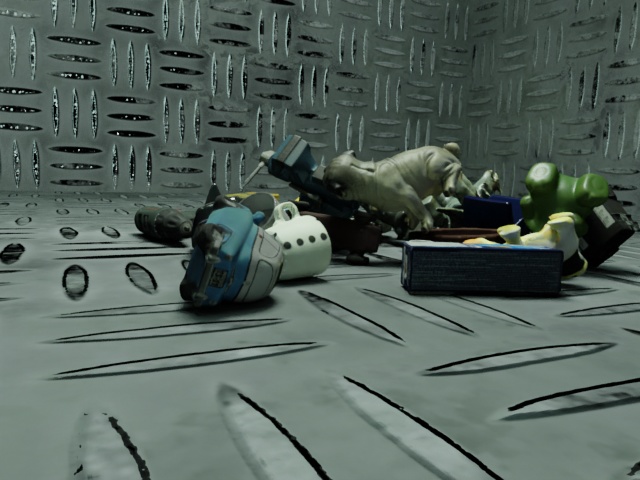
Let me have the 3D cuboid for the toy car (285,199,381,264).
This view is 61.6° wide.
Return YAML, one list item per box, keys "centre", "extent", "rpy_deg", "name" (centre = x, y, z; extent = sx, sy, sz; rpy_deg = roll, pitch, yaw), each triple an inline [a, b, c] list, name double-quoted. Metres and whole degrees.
- centre: [0.016, -0.015, 0.917]
  extent: [0.202, 0.089, 0.053]
  rpy_deg: [10, 1, 31]
  name: "toy car"

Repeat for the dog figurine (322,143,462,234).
- centre: [0.119, -0.118, 0.885]
  extent: [0.190, 0.172, 0.121]
  rpy_deg: [30, -10, -9]
  name: "dog figurine"

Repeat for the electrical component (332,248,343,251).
- centre: [-0.002, -0.003, 1.011]
  extent: [0.078, 0.045, 0.102]
  rpy_deg: [-2, 8, -18]
  name: "electrical component"

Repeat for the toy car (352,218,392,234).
- centre: [0.069, -0.040, 1.267]
  extent: [0.202, 0.056, 0.073]
  rpy_deg: [4, 8, 11]
  name: "toy car"

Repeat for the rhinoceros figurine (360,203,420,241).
- centre: [0.159, -0.050, 1.142]
  extent: [0.073, 0.112, 0.190]
  rpy_deg: [-38, 33, -7]
  name: "rhinoceros figurine"

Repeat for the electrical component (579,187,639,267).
- centre: [0.462, -0.020, 0.930]
  extent: [0.058, 0.115, 0.134]
  rpy_deg: [4, -38, -28]
  name: "electrical component"

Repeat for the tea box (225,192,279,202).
- centre: [-0.141, -0.047, 1.107]
  extent: [0.068, 0.098, 0.169]
  rpy_deg: [5, 6, 12]
  name: "tea box"

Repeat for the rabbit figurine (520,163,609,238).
- centre: [0.366, -0.016, 0.872]
  extent: [0.121, 0.170, 0.159]
  rpy_deg: [21, -26, 11]
  name: "rabbit figurine"

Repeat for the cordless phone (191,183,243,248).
- centre: [-0.125, -0.008, 0.930]
  extent: [0.184, 0.089, 0.146]
  rpy_deg: [23, -24, -8]
  name: "cordless phone"

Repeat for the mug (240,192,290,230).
- centre: [-0.073, -0.001, 0.810]
  extent: [0.081, 0.110, 0.107]
  rpy_deg: [-25, -41, 16]
  name: "mug"

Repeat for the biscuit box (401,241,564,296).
- centre: [0.211, 0.037, 0.704]
  extent: [0.203, 0.062, 0.059]
  rpy_deg: [2, 7, -4]
  name: "biscuit box"

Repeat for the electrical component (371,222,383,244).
- centre: [0.070, -0.020, 1.149]
  extent: [0.075, 0.047, 0.119]
  rpy_deg: [-3, 8, -38]
  name: "electrical component"

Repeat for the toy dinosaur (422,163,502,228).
- centre: [0.326, -0.057, 1.207]
  extent: [0.131, 0.192, 0.405]
  rpy_deg: [-40, 4, 31]
  name: "toy dinosaur"

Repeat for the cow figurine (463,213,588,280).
- centre: [0.293, 0.024, 0.785]
  extent: [0.167, 0.098, 0.068]
  rpy_deg: [-15, 5, 24]
  name: "cow figurine"

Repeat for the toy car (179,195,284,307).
- centre: [-0.093, 0.021, 0.612]
  extent: [0.103, 0.109, 0.162]
  rpy_deg: [19, 14, -10]
  name: "toy car"

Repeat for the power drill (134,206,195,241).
- centre: [-0.262, -0.037, 1.113]
  extent: [0.232, 0.085, 0.207]
  rpy_deg: [6, 16, 43]
  name: "power drill"

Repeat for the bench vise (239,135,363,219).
- centre: [-0.013, -0.087, 1.040]
  extent: [0.224, 0.129, 0.240]
  rpy_deg: [13, -26, 16]
  name: "bench vise"

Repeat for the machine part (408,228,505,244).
- centre: [0.241, 0.012, 0.916]
  extent: [0.179, 0.056, 0.179]
  rpy_deg: [0, 5, 0]
  name: "machine part"

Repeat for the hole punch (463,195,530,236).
- centre: [0.337, -0.030, 1.035]
  extent: [0.092, 0.115, 0.142]
  rpy_deg: [3, 8, -39]
  name: "hole punch"
